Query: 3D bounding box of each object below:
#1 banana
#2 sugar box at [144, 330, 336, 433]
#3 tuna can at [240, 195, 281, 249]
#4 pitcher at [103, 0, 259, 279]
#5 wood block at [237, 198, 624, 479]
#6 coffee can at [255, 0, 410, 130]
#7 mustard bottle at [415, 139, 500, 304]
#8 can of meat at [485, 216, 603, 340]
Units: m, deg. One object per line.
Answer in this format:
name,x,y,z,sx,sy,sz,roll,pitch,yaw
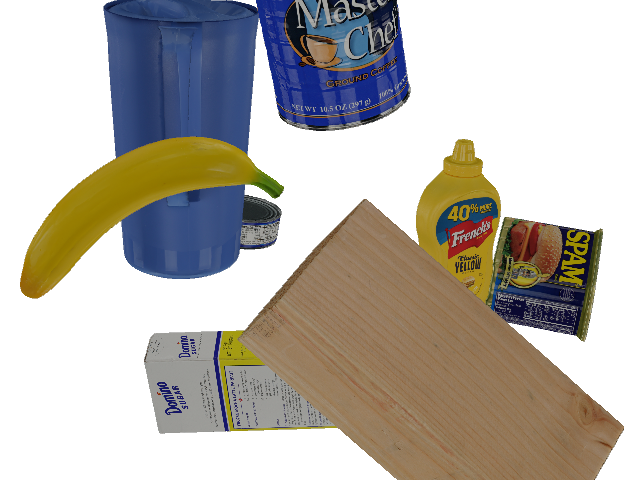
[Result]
banana,-0.128,-0.024,0.729,0.198,0.069,0.037,-22,9,6
sugar box,-0.062,0.125,0.952,0.176,0.093,0.048,0,36,5
tuna can,-0.086,-0.021,1.128,0.086,0.034,0.086,9,19,-3
pitcher,-0.124,-0.090,0.947,0.145,0.243,0.148,18,26,35
wood block,0.064,0.086,0.645,0.206,0.090,0.090,41,-29,-2
coffee can,0.006,-0.165,0.773,0.103,0.140,0.103,-8,32,5
mustard bottle,0.147,-0.014,1.138,0.096,0.192,0.058,-8,23,-25
can of meat,0.187,0.029,0.893,0.084,0.057,0.102,10,42,13
